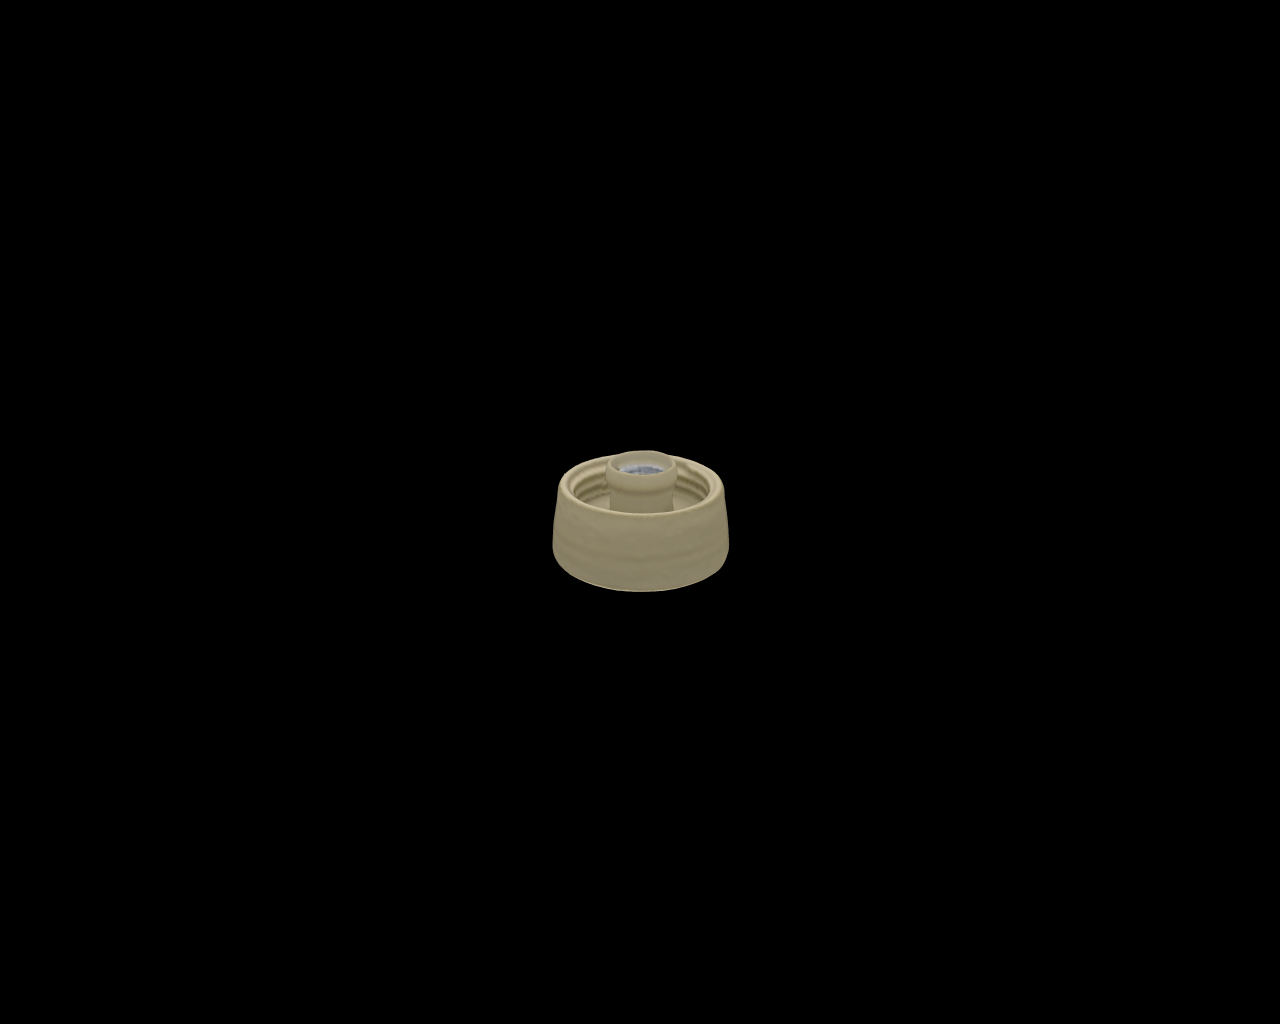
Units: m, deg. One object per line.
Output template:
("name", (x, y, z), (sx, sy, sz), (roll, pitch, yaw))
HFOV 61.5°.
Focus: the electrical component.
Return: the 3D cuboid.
("electrical component", (0.001, -0.003, 0.650), (0.108, 0.060, 0.108), (0, 24, 0))
